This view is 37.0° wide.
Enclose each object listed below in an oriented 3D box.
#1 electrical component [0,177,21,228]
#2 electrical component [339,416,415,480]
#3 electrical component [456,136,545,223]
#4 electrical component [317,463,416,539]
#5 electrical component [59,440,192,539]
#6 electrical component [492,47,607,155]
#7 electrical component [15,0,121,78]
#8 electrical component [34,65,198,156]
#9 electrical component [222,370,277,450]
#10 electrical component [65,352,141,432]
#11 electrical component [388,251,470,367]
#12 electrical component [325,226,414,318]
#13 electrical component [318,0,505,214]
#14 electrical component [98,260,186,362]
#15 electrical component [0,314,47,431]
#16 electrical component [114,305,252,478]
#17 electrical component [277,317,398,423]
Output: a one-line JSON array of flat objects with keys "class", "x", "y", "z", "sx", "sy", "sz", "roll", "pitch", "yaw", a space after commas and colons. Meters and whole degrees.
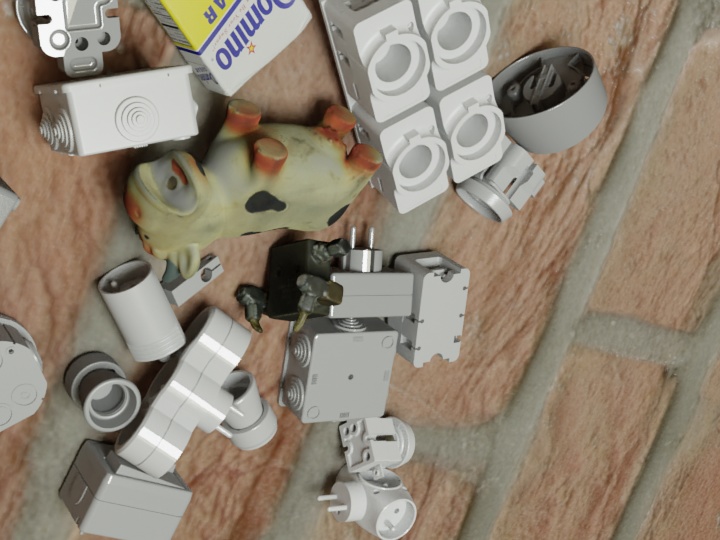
[{"class": "electrical component", "x": -0.284, "y": -0.030, "z": 0.718, "sx": 0.061, "sy": 0.062, "sz": 0.096, "roll": 31, "pitch": 91, "yaw": -38}, {"class": "electrical component", "x": 0.017, "y": 0.160, "z": 0.996, "sx": 0.055, "sy": 0.066, "sz": 0.048, "roll": 7, "pitch": 151, "yaw": -42}, {"class": "electrical component", "x": 0.122, "y": -0.080, "z": 0.958, "sx": 0.057, "sy": 0.058, "sz": 0.078, "roll": -53, "pitch": 128, "yaw": -6}, {"class": "electrical component", "x": -0.001, "y": 0.212, "z": 0.992, "sx": 0.079, "sy": 0.077, "sz": 0.044, "roll": 2, "pitch": 109, "yaw": -33}, {"class": "electrical component", "x": -0.183, "y": 0.180, "z": 0.872, "sx": 0.096, "sy": 0.062, "sz": 0.061, "roll": 23, "pitch": 97, "yaw": -37}, {"class": "electrical component", "x": 0.161, "y": -0.150, "z": 0.927, "sx": 0.099, "sy": 0.099, "sz": 0.064, "roll": -49, "pitch": 133, "yaw": -5}, {"class": "electrical component", "x": -0.196, "y": -0.173, "z": 0.716, "sx": 0.058, "sy": 0.057, "sz": 0.078, "roll": -13, "pitch": 117, "yaw": -27}, {"class": "electrical component", "x": -0.166, "y": -0.109, "z": 0.737, "sx": 0.100, "sy": 0.100, "sz": 0.048, "roll": -15, "pitch": 105, "yaw": -26}, {"class": "electrical component", "x": -0.099, "y": 0.119, "z": 0.910, "sx": 0.045, "sy": 0.045, "sz": 0.055, "roll": -35, "pitch": 125, "yaw": -15}, {"class": "electrical component", "x": -0.199, "y": 0.093, "z": 0.828, "sx": 0.045, "sy": 0.055, "sz": 0.045, "roll": -13, "pitch": 117, "yaw": -28}, {"class": "electrical component", "x": 0.058, "y": 0.033, "z": 0.965, "sx": 0.050, "sy": 0.056, "sz": 0.089, "roll": -7, "pitch": 113, "yaw": -30}, {"class": "electrical component", "x": 0.000, "y": 0.000, "z": 0.922, "sx": 0.083, "sy": 0.047, "sz": 0.075, "roll": 0, "pitch": 96, "yaw": -32}, {"class": "electrical component", "x": 0.048, "y": -0.145, "z": 0.849, "sx": 0.105, "sy": 0.060, "sz": 0.186, "roll": -29, "pitch": 136, "yaw": -12}, {"class": "electrical component", "x": -0.166, "y": 0.038, "z": 0.833, "sx": 0.043, "sy": 0.043, "sz": 0.081, "roll": -31, "pitch": 123, "yaw": -18}, {"class": "electrical component", "x": -0.270, "y": 0.075, "z": 0.779, "sx": 0.080, "sy": 0.051, "sz": 0.080, "roll": -13, "pitch": 116, "yaw": -28}, {"class": "electrical component", "x": -0.126, "y": 0.105, "z": 0.854, "sx": 0.074, "sy": 0.052, "sz": 0.138, "roll": 37, "pitch": 70, "yaw": -18}, {"class": "electrical component", "x": -0.018, "y": 0.085, "z": 0.945, "sx": 0.100, "sy": 0.048, "sz": 0.099, "roll": 0, "pitch": 109, "yaw": -30}]
